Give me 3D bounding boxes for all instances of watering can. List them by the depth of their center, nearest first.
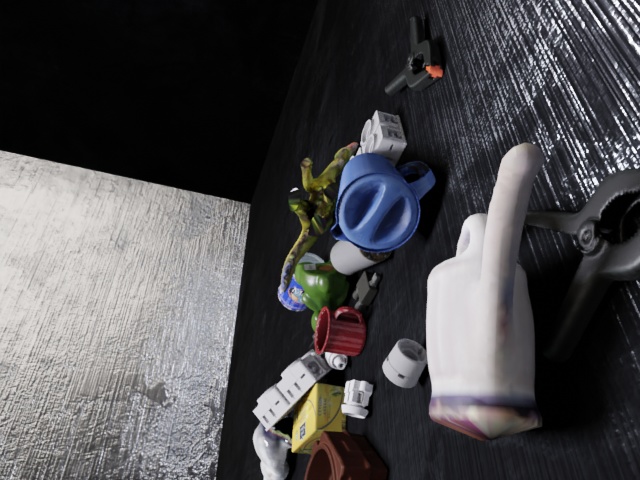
[{"bbox_3d":[0.158,0.072,0.496,0.342,0.104,0.228,70,-159,-68],"label":"watering can"}]

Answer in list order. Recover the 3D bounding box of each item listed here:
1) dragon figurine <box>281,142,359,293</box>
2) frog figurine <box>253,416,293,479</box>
[{"bbox_3d":[0.004,-0.066,1.311,0.410,0.123,0.242,-69,-18,1],"label":"dragon figurine"},{"bbox_3d":[-0.125,0.543,1.312,0.139,0.122,0.158,35,102,54],"label":"frog figurine"}]
